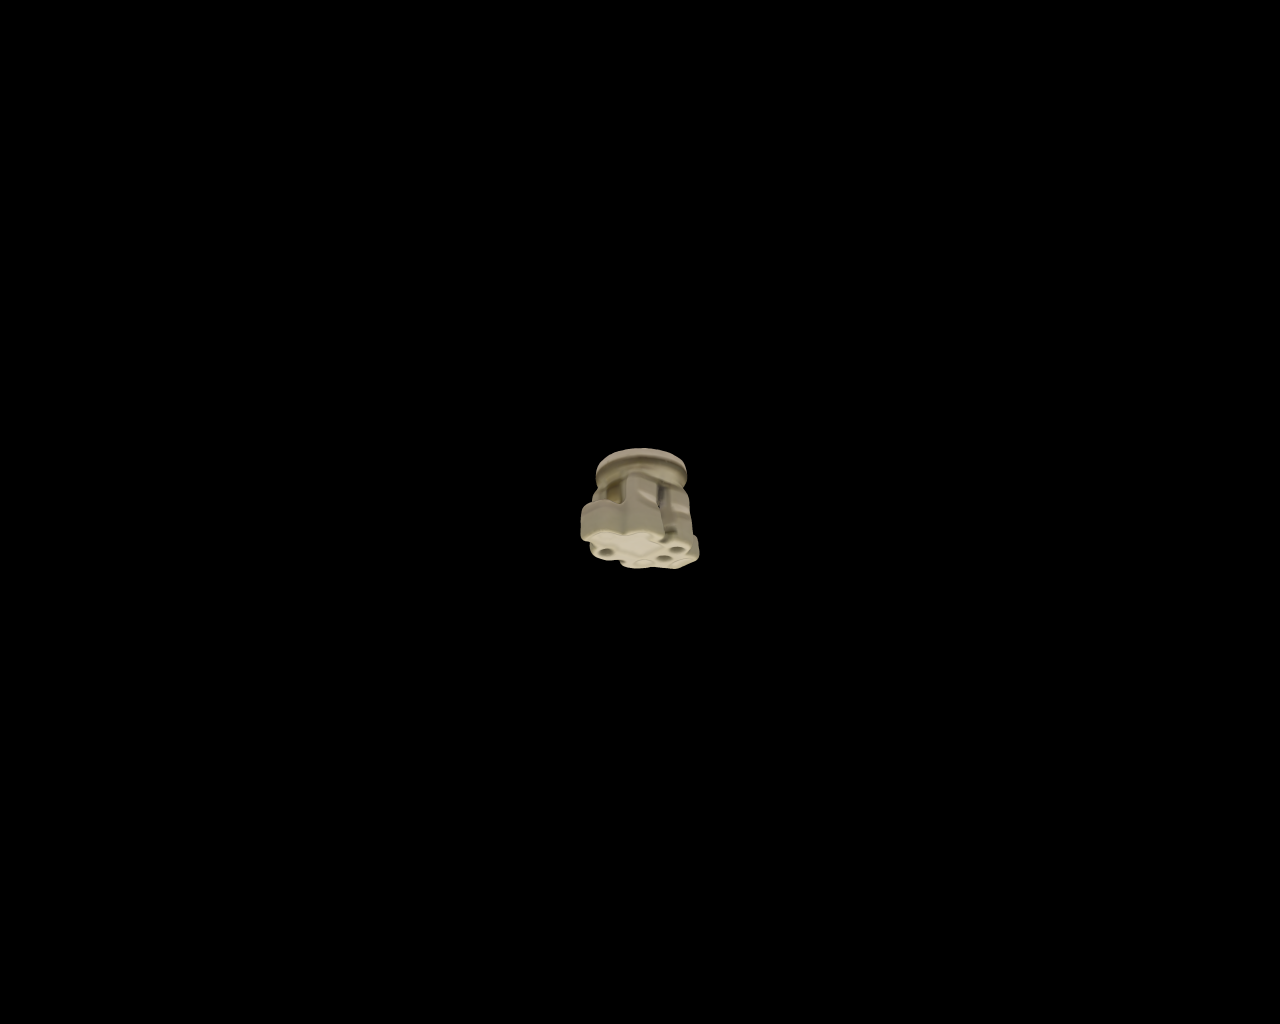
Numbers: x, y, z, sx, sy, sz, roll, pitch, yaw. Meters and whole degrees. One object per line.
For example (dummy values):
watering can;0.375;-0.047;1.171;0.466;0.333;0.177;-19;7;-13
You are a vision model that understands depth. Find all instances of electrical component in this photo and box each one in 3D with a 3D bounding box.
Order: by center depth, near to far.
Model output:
electrical component;0.001;-0.003;0.650;0.078;0.057;0.058;20;-32;-36
